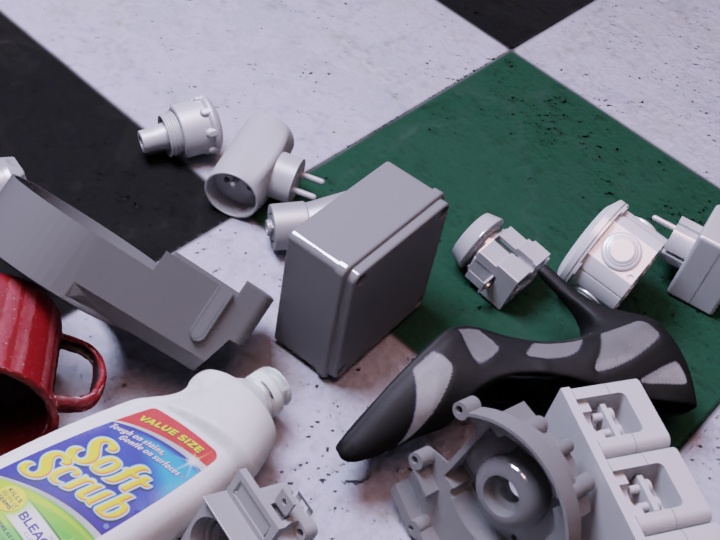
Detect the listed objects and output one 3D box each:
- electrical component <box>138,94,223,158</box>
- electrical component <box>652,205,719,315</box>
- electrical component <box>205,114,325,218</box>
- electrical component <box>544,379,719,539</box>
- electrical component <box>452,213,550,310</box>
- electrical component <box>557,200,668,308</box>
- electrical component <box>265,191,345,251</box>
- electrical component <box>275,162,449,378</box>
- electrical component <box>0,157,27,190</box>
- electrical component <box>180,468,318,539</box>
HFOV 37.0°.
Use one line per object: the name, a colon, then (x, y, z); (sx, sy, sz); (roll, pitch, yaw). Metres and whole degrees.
electrical component: (-0.140, -0.107, 0.834); (0.062, 0.048, 0.048); (-18, 55, -18)
electrical component: (0.258, -0.017, 0.835); (0.077, 0.065, 0.047); (30, 48, 14)
electrical component: (-0.067, -0.074, 0.822); (0.079, 0.043, 0.077); (20, 47, 5)
electrical component: (0.163, 0.152, 0.642); (0.062, 0.089, 0.150); (-6, 50, -19)
electrical component: (0.103, -0.009, 0.804); (0.055, 0.048, 0.066); (43, 52, 14)
electrical component: (0.186, -0.008, 0.801); (0.051, 0.080, 0.080); (38, 51, 13)
electrical component: (-0.037, -0.034, 0.796); (0.065, 0.044, 0.044); (-6, 50, -13)
electrical component: (0.000, 0.000, 0.727); (0.056, 0.108, 0.109); (34, 50, 21)
electrical component: (-0.266, -0.053, 0.754); (0.062, 0.043, 0.043); (-20, 56, -27)
electrical component: (-0.062, 0.151, 0.603); (0.064, 0.081, 0.042); (-3, 46, -47)
